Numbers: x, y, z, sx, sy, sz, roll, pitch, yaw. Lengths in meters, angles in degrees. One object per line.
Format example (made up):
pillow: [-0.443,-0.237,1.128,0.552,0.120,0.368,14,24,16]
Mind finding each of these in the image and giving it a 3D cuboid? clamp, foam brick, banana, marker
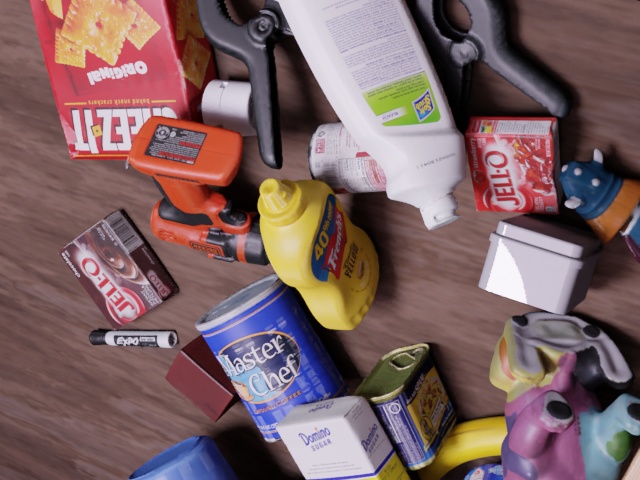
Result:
clamp: [0.122,-0.154,0.903,0.120,0.039,0.171,-28,98,32]
foam brick: [-0.120,0.149,1.172,0.078,0.051,0.053,40,127,8]
clamp: [-0.050,-0.179,0.960,0.210,0.036,0.164,42,97,10]
banana: [0.163,0.205,1.052,0.198,0.037,0.069,-28,120,38]
marker: [-0.218,0.113,1.231,0.121,0.020,0.020,-2,112,30]

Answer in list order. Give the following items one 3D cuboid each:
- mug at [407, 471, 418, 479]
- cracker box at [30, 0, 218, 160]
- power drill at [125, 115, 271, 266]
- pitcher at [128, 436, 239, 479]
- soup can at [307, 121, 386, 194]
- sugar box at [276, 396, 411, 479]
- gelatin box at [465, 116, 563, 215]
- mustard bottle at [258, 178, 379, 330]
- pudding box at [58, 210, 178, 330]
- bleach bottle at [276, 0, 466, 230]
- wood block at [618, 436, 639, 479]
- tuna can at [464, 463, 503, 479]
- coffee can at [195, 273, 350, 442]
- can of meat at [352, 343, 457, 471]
mug: [0.057,0.272,1.116,0.082,0.093,0.117,-13,136,28]
cracker box: [-0.191,-0.187,1.041,0.164,0.072,0.214,3,115,28]
power drill: [-0.093,-0.036,1.014,0.184,0.057,0.187,11,153,15]
pitcher: [-0.111,0.339,1.151,0.149,0.144,0.243,-28,92,21]
soup can: [0.048,-0.076,0.961,0.102,0.068,0.068,-3,111,31]
sugar box: [0.040,0.233,1.012,0.094,0.048,0.176,-16,105,42]
gelatin box: [0.165,-0.062,0.905,0.073,0.030,0.089,4,135,21]
mustard bottle: [-0.006,0.001,0.955,0.058,0.096,0.191,4,153,28]
pudding box: [-0.224,0.034,1.184,0.090,0.039,0.113,-30,96,36]
bleach bottle: [0.047,-0.125,0.883,0.102,0.068,0.251,-21,82,-7]
wood block: [0.298,0.260,0.966,0.091,0.090,0.206,28,124,16]
tuna can: [0.176,0.258,1.036,0.086,0.033,0.086,11,127,15]
coffee can: [-0.048,0.119,1.085,0.103,0.102,0.140,-25,99,35]
can of meat: [0.085,0.162,1.033,0.058,0.102,0.084,-17,105,33]
